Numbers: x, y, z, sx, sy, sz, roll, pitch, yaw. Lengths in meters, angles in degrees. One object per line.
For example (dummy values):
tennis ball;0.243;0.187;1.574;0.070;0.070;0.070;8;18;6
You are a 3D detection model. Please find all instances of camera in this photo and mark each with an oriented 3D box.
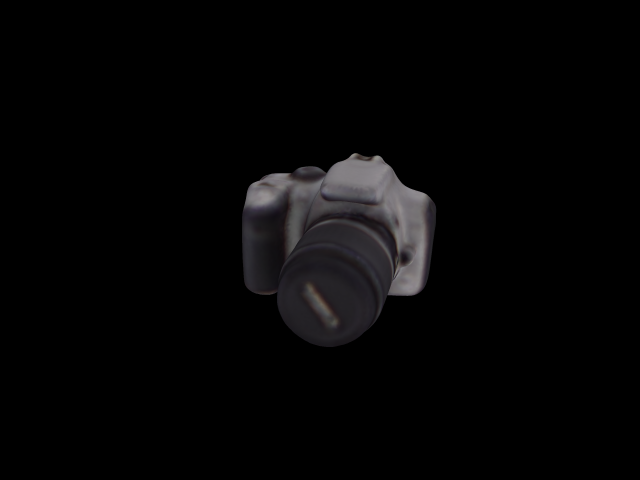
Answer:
camera;0.004;0.001;0.400;0.143;0.101;0.137;7;27;14
